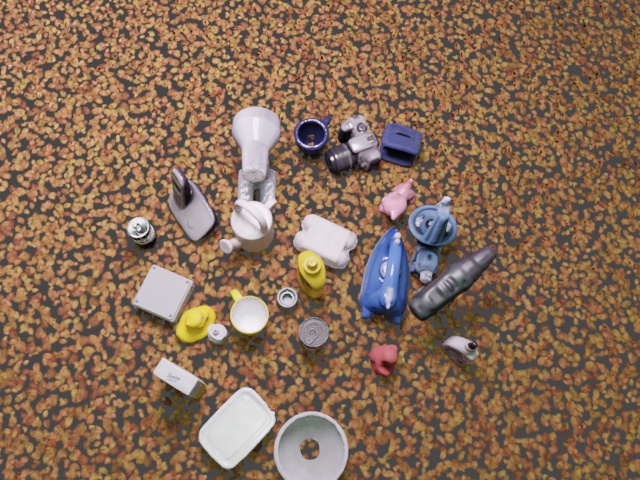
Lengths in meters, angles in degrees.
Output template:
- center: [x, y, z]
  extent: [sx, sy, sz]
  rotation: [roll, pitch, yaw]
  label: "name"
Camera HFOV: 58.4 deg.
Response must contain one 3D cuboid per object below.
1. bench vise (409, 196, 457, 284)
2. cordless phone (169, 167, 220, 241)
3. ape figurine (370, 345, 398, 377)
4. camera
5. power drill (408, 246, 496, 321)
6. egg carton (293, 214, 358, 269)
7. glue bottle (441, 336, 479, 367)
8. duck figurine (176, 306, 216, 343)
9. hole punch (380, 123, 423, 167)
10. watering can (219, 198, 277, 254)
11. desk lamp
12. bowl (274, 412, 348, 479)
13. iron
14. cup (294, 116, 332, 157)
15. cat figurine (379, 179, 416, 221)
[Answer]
- center: [0.284, -0.006, 1.384]
  extent: [0.121, 0.220, 0.207]
  rotation: [-7, 74, -5]
  label: "bench vise"
- center: [-0.315, -0.089, 1.390]
  extent: [0.094, 0.185, 0.147]
  rotation: [-36, 78, -12]
  label: "cordless phone"
- center: [0.159, 0.280, 1.358]
  extent: [0.076, 0.092, 0.078]
  rotation: [42, 76, 9]
  label: "ape figurine"
- center: [0.078, -0.244, 1.504]
  extent: [0.137, 0.101, 0.143]
  rotation: [-22, 76, -9]
  label: "camera"
- center: [0.299, 0.111, 1.356]
  extent: [0.230, 0.208, 0.075]
  rotation: [-37, 79, -13]
  label: "power drill"
- center: [0.013, 0.005, 1.443]
  extent: [0.150, 0.069, 0.107]
  rotation: [24, 74, 4]
  label: "egg carton"
- center: [0.337, 0.255, 1.334]
  extent: [0.037, 0.173, 0.078]
  rotation: [-40, 79, -13]
  label: "glue bottle"
- center: [-0.298, 0.196, 1.359]
  extent: [0.105, 0.086, 0.077]
  rotation: [-42, 80, -14]
  label: "duck figurine"
- center: [0.214, -0.264, 1.523]
  extent: [0.108, 0.091, 0.101]
  rotation: [16, 73, 2]
  label: "hole punch"
- center: [-0.167, -0.036, 1.379]
  extent: [0.101, 0.194, 0.173]
  rotation: [19, 73, 3]
  label: "watering can"
- center: [-0.155, -0.193, 1.416]
  extent: [0.118, 0.213, 0.203]
  rotation: [0, 73, -3]
  label: "desk lamp"
- center: [-0.021, 0.476, 1.299]
  extent: [0.167, 0.075, 0.167]
  rotation: [1, 73, -3]
  label: "bowl"
- center: [0.171, 0.068, 1.396]
  extent: [0.118, 0.141, 0.258]
  rotation: [10, 73, 0]
  label: "iron"
- center: [-0.015, -0.270, 1.509]
  extent: [0.091, 0.095, 0.118]
  rotation: [42, 76, 9]
  label: "cup"
- center: [0.200, -0.103, 1.461]
  extent: [0.067, 0.118, 0.128]
  rotation: [36, 75, 8]
  label: "cat figurine"
